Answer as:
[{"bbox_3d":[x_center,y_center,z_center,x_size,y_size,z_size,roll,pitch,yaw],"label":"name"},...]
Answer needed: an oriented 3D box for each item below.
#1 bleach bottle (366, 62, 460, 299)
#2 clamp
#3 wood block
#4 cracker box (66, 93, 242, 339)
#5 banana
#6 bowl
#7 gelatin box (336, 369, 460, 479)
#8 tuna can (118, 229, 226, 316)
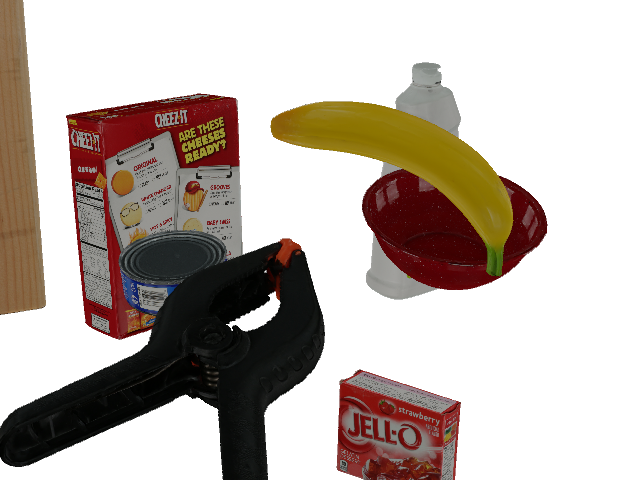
[{"bbox_3d":[0.104,-0.067,1.167,0.102,0.251,0.068,-15,27,-32],"label":"bleach bottle"},{"bbox_3d":[-0.041,0.062,0.468,0.120,0.039,0.171,28,48,21],"label":"clamp"},{"bbox_3d":[-0.217,-0.064,0.612,0.090,0.206,0.090,-9,27,-24],"label":"wood block"},{"bbox_3d":[-0.159,-0.028,1.057,0.072,0.214,0.163,14,22,43],"label":"cracker box"},{"bbox_3d":[0.062,-0.052,0.748,0.198,0.069,0.037,33,4,-2],"label":"banana"},{"bbox_3d":[0.115,-0.005,0.943,0.162,0.055,0.162,2,35,-2],"label":"bowl"},{"bbox_3d":[0.054,0.141,0.768,0.089,0.073,0.030,14,21,33],"label":"gelatin box"},{"bbox_3d":[-0.116,0.026,0.852,0.086,0.034,0.086,-2,28,1],"label":"tuna can"}]
